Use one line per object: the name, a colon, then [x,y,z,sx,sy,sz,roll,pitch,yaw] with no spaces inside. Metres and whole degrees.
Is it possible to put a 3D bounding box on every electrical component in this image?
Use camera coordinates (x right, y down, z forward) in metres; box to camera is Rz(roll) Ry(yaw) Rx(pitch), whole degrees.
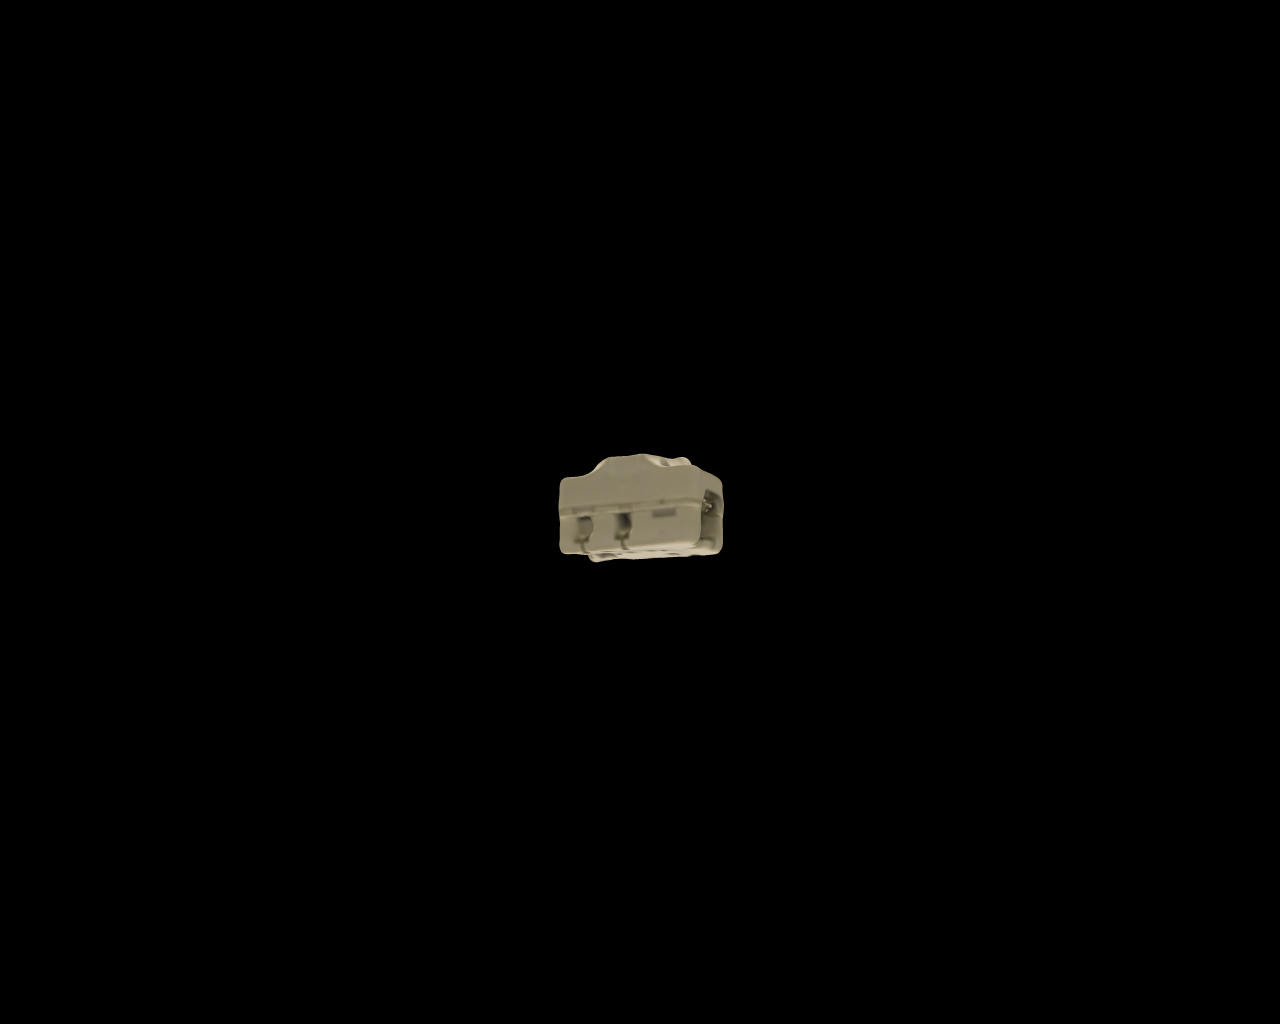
electrical component: [0.001,-0.003,0.650,0.089,0.055,0.050,-5,-11,24]
